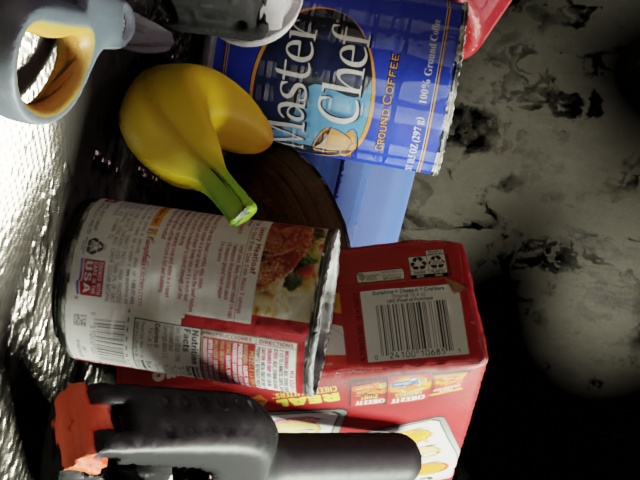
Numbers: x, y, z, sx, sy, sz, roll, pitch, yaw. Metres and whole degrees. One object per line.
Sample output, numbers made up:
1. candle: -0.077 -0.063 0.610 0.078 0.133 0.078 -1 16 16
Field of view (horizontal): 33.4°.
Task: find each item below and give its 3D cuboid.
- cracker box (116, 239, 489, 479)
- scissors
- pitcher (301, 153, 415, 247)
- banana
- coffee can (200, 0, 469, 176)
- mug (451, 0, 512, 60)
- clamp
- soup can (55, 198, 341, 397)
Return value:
1. cracker box: -0.008 0.082 0.564 0.214 0.164 0.072 87 -3 -62
2. scissors: -0.078 -0.097 0.387 0.201 0.016 0.096 -71 168 -68
3. pitcher: -0.005 0.001 0.749 0.149 0.145 0.243 35 63 -54
4. banana: -0.055 -0.050 0.482 0.069 0.037 0.198 53 10 -11
5. coffee can: 0.008 -0.099 0.624 0.103 0.140 0.103 11 89 -87
6. mug: 0.090 -0.170 0.671 0.117 0.093 0.081 -10 -140 56
7. clamp: -0.062 0.103 0.452 0.209 0.165 0.036 38 32 -60
8. soup can: -0.047 0.022 0.430 0.068 0.102 0.068 9 89 -85
